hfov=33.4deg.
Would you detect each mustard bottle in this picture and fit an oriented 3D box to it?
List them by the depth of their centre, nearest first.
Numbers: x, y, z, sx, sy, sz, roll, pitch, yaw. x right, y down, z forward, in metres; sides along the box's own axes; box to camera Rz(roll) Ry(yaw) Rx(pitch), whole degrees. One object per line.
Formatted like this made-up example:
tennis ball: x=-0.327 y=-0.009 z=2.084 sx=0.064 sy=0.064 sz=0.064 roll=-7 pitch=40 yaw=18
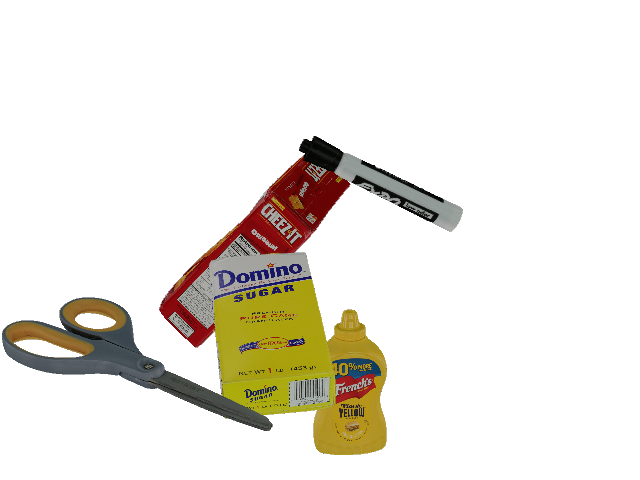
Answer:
mustard bottle: x=0.039 y=0.183 z=1.395 sx=0.096 sy=0.192 sz=0.058 roll=-2 pitch=16 yaw=-4

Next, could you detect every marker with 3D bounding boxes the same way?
marker: x=0.041 y=-0.040 z=0.734 sx=0.121 sy=0.020 sz=0.020 roll=26 pitch=-4 yaw=-8

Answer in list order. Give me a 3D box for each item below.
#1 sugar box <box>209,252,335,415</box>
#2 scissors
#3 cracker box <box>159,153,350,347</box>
sugar box: x=-0.046 y=0.076 z=0.924 sx=0.093 sy=0.048 sz=0.176 roll=-4 pitch=36 yaw=-8
scissors: x=-0.114 y=0.077 z=0.716 sx=0.202 sy=0.016 sz=0.096 roll=11 pitch=27 yaw=12
cracker box: x=-0.076 y=0.006 z=1.232 sx=0.214 sy=0.072 sz=0.164 roll=-45 pitch=4 yaw=26
